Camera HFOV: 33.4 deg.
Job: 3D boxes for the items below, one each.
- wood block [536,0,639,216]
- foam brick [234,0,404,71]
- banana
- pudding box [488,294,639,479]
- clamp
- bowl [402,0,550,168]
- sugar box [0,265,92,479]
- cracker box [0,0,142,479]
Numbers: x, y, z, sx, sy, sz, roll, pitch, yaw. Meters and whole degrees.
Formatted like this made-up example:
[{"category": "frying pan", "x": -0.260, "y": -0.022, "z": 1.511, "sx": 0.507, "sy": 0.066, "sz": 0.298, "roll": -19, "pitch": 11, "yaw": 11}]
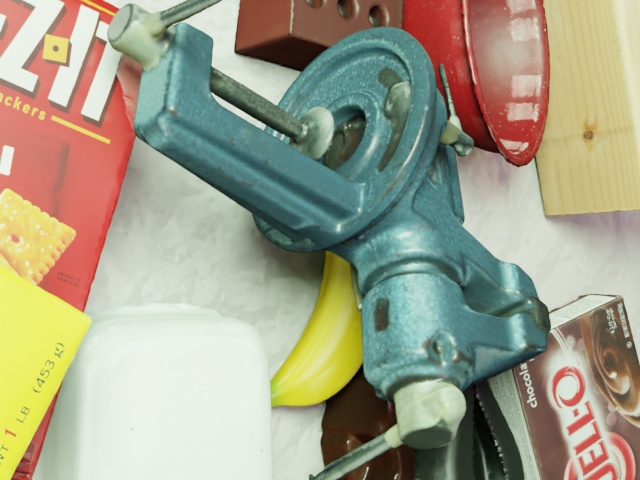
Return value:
[{"category": "wood block", "x": 0.194, "y": -0.126, "z": 0.713, "sx": 0.090, "sy": 0.091, "sz": 0.206, "roll": -13, "pitch": 96, "yaw": -36}, {"category": "foam brick", "x": 0.000, "y": -0.124, "z": 0.591, "sx": 0.078, "sy": 0.051, "sz": 0.053, "roll": 10, "pitch": 81, "yaw": -36}, {"category": "banana", "x": 0.010, "y": 0.010, "z": 0.600, "sx": 0.069, "sy": 0.037, "sz": 0.198, "roll": 22, "pitch": 75, "yaw": -33}, {"category": "pudding box", "x": 0.146, "y": 0.098, "z": 0.621, "sx": 0.089, "sy": 0.039, "sz": 0.113, "roll": -21, "pitch": 97, "yaw": -28}, {"category": "clamp", "x": 0.082, "y": 0.162, "z": 0.553, "sx": 0.164, "sy": 0.036, "sz": 0.210, "roll": -11, "pitch": 87, "yaw": -59}, {"category": "bowl", "x": 0.089, "y": -0.122, "z": 0.635, "sx": 0.161, "sy": 0.055, "sz": 0.162, "roll": 14, "pitch": 74, "yaw": -61}, {"category": "sugar box", "x": -0.176, "y": 0.024, "z": 0.363, "sx": 0.176, "sy": 0.048, "sz": 0.093, "roll": 35, "pitch": 67, "yaw": -28}, {"category": "cracker box", "x": -0.172, "y": -0.021, "z": 0.443, "sx": 0.164, "sy": 0.072, "sz": 0.213, "roll": 23, "pitch": 74, "yaw": -33}]
